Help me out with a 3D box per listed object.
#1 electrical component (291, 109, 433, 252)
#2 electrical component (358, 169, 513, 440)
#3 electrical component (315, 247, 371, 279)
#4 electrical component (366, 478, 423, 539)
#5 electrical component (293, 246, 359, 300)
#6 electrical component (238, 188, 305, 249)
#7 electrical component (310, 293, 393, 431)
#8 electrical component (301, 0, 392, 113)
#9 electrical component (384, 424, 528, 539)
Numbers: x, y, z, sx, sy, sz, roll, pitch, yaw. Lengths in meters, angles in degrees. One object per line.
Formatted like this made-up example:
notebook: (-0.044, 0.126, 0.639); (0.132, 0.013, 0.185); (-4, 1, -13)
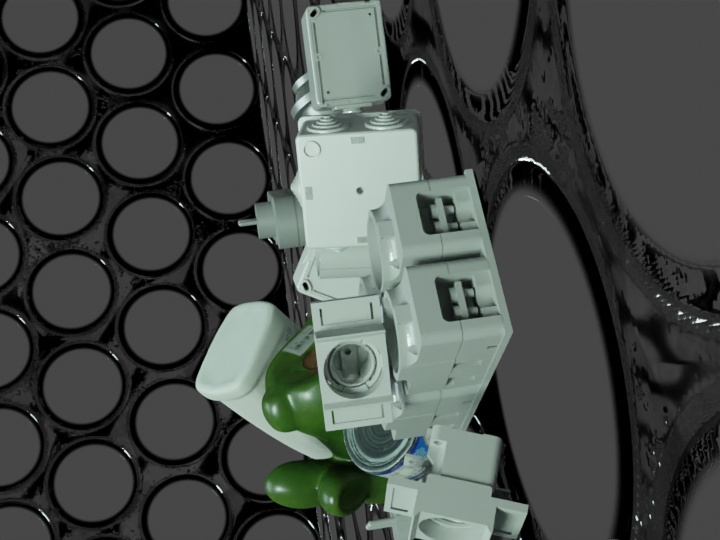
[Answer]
electrical component: (0.002, -0.063, 0.758); (0.048, 0.100, 0.099); (-81, -13, -68)
electrical component: (0.041, 0.031, 0.692); (0.186, 0.060, 0.105); (97, 164, -64)
electrical component: (0.008, -0.016, 0.821); (0.043, 0.081, 0.043); (178, 90, -82)
electrical component: (0.042, 0.176, 0.765); (0.065, 0.077, 0.047); (102, 159, -71)
electrical component: (0.000, 0.000, 0.878); (0.061, 0.096, 0.061); (-129, 61, -78)
electrical component: (-0.087, -0.051, 1.089); (0.138, 0.074, 0.052); (-136, 39, -79)
electrical component: (-0.006, 0.054, 0.665); (0.064, 0.042, 0.081); (-123, 27, -77)
electrical component: (-0.012, -0.169, 0.891); (0.061, 0.062, 0.096); (-154, 56, -82)
electrical component: (0.057, 0.128, 0.632); (0.042, 0.081, 0.063); (94, -171, -56)
